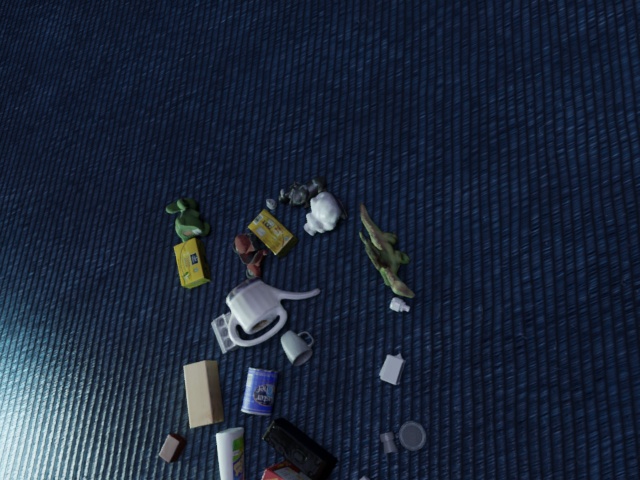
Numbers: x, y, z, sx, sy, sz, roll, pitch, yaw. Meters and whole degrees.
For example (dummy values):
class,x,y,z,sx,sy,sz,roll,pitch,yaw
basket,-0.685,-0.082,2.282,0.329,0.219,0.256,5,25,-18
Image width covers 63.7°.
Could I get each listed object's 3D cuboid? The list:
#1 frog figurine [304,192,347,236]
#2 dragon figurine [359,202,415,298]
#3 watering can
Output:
class,x,y,z,sx,sy,sz,roll,pitch,yaw
frog figurine,0.006,-0.094,1.859,0.160,0.122,0.138,-30,86,-6
dragon figurine,0.194,0.020,1.700,0.121,0.240,0.416,-34,68,11
watering can,-0.187,0.220,1.827,0.350,0.102,0.227,-36,65,-10
